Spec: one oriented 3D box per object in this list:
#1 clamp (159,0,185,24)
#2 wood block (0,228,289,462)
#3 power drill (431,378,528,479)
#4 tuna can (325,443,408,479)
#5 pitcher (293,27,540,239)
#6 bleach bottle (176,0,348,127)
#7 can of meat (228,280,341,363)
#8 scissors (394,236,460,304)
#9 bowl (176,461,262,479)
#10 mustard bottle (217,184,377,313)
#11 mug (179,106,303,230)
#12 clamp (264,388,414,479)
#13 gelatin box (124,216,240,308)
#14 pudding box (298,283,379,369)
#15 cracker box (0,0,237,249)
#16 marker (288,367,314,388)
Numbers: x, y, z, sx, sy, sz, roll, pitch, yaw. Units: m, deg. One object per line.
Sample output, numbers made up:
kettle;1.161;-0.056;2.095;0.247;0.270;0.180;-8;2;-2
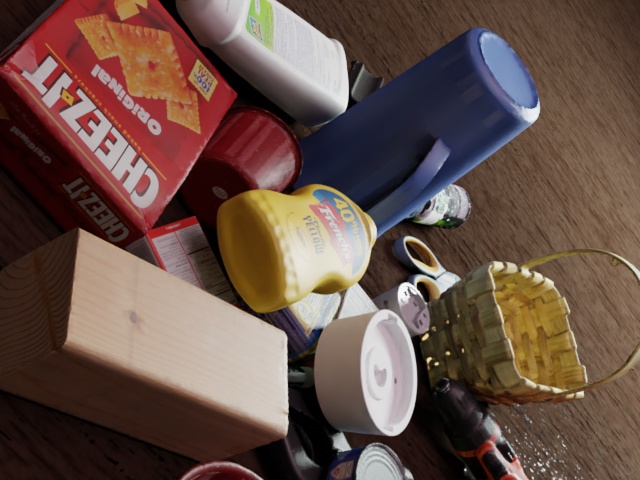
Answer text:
clamp;-0.171;-0.231;0.971;0.171;0.039;0.120;46;30;-30
wood block;-0.123;0.083;0.766;0.205;0.090;0.091;32;45;-41
power drill;0.185;0.238;1.055;0.184;0.057;0.188;54;2;-26
tuna can;0.041;0.215;0.892;0.086;0.034;0.086;34;46;-44
pitcher;0.092;-0.096;1.060;0.144;0.243;0.149;2;60;-51
bleach bottle;-0.063;-0.205;1.053;0.250;0.068;0.102;31;46;-51
can of meat;-0.031;0.049;0.955;0.084;0.058;0.102;55;33;-17
scissors;0.152;0.063;1.250;0.201;0.016;0.096;36;43;-37
bowl;-0.076;0.241;0.752;0.162;0.055;0.162;34;42;-38
mustard bottle;-0.006;0.001;0.912;0.191;0.058;0.096;-11;77;-57
mug;-0.073;-0.050;0.950;0.081;0.093;0.117;-55;151;-49
clamp;0.007;0.209;0.914;0.210;0.036;0.164;49;34;-26
gelatin box;-0.113;0.030;0.875;0.073;0.030;0.089;-24;88;-60
pudding box;0.031;0.104;1.025;0.090;0.039;0.113;50;32;-20
cracker box;-0.170;-0.112;0.856;0.164;0.072;0.213;50;35;-21
marker;-0.047;0.117;0.918;0.120;0.020;0.020;12;58;-52
